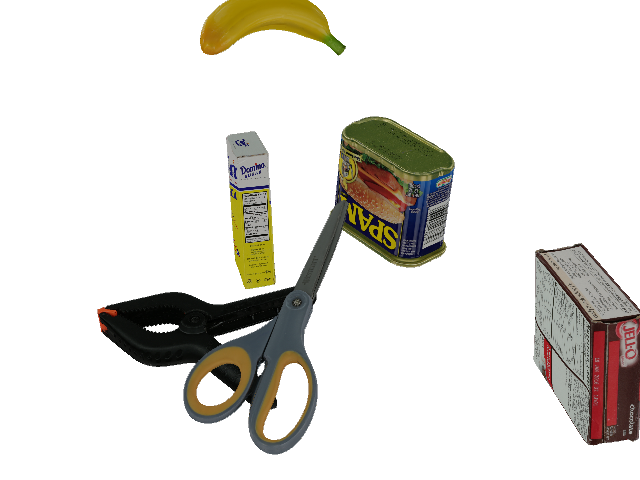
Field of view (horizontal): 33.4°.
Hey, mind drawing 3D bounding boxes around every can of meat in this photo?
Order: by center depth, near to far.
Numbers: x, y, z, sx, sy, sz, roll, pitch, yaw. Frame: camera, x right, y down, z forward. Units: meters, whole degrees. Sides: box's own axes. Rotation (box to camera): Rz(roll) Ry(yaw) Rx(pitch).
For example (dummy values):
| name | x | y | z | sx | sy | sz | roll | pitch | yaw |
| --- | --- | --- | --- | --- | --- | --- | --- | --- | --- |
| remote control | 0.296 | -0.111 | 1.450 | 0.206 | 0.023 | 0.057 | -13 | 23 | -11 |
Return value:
| name | x | y | z | sx | sy | sz | roll | pitch | yaw |
| --- | --- | --- | --- | --- | --- | --- | --- | --- | --- |
| can of meat | 0.057 | -0.041 | 0.854 | 0.057 | 0.084 | 0.102 | -23 | 43 | -35 |

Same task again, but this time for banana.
| name | x | y | z | sx | sy | sz | roll | pitch | yaw |
| --- | --- | --- | --- | --- | --- | --- | --- | --- | --- |
| banana | -0.052 | -0.213 | 1.040 | 0.197 | 0.070 | 0.037 | -13 | -32 | -47 |

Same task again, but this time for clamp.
| name | x | y | z | sx | sy | sz | roll | pitch | yaw |
| --- | --- | --- | --- | --- | --- | --- | --- | --- | --- |
| clamp | -0.116 | 0.095 | 1.024 | 0.210 | 0.036 | 0.164 | 2 | 36 | 6 |

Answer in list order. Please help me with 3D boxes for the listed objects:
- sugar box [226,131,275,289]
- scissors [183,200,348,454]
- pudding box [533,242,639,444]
| name | x | y | z | sx | sy | sz | roll | pitch | yaw |
| --- | --- | --- | --- | --- | --- | --- | --- | --- | --- |
| sugar box | -0.088 | -0.038 | 1.331 | 0.048 | 0.176 | 0.093 | -9 | 24 | -10 |
| scissors | -0.035 | 0.051 | 0.717 | 0.096 | 0.201 | 0.016 | -1 | -39 | 9 |
| pudding box | 0.173 | 0.065 | 0.696 | 0.039 | 0.090 | 0.113 | -7 | 24 | -7 |
